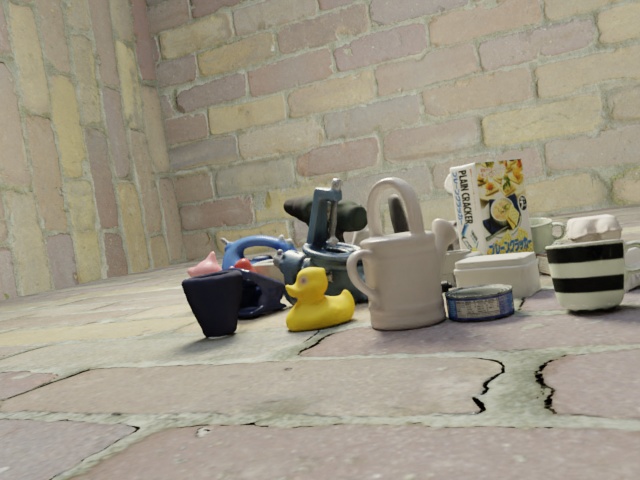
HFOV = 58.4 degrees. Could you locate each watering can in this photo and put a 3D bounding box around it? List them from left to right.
[{"bbox_3d":[0.109,0.013,0.764,0.100,0.194,0.173,-7,3,35],"label":"watering can"}]

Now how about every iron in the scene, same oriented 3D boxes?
[{"bbox_3d":[-0.144,0.049,1.505,0.258,0.141,0.119,-8,2,11],"label":"iron"}]

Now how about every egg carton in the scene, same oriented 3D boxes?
[{"bbox_3d":[0.605,-0.016,1.271,0.107,0.069,0.151,-8,2,18],"label":"egg carton"}]

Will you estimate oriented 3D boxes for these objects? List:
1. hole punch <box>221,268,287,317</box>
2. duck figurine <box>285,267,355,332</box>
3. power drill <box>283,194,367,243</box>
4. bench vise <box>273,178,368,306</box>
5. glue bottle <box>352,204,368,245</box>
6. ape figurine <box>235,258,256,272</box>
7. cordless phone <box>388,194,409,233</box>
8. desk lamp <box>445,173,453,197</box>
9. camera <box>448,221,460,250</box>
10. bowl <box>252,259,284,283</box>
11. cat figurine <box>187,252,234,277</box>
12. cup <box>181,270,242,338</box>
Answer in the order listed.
[{"bbox_3d":[-0.126,0.090,1.037,0.108,0.091,0.101,-6,3,43],"label":"hole punch"},{"bbox_3d":[-0.003,0.082,0.836,0.105,0.086,0.077,-9,2,-15],"label":"duck figurine"},{"bbox_3d":[0.011,0.004,1.187,0.076,0.208,0.228,-11,3,-42],"label":"power drill"},{"bbox_3d":[-0.008,0.007,1.026,0.207,0.220,0.122,-8,2,19],"label":"bench vise"},{"bbox_3d":[0.100,0.006,1.276,0.078,0.173,0.037,-8,3,20],"label":"glue bottle"},{"bbox_3d":[-0.164,0.086,1.258,0.076,0.092,0.078,-8,2,15],"label":"ape figurine"},{"bbox_3d":[0.189,-0.018,1.394,0.094,0.185,0.147,-9,2,-14],"label":"cordless phone"},{"bbox_3d":[0.344,-0.051,1.276,0.117,0.213,0.204,-7,3,39],"label":"desk lamp"},{"bbox_3d":[0.353,-0.001,1.433,0.142,0.101,0.137,-7,3,33],"label":"camera"},{"bbox_3d":[-0.070,0.079,1.326,0.167,0.075,0.167,-8,2,1],"label":"bowl"},{"bbox_3d":[-0.218,0.083,1.199,0.127,0.118,0.067,-6,3,41],"label":"cat figurine"},{"bbox_3d":[-0.153,0.097,0.881,0.091,0.095,0.118,-7,2,25],"label":"cup"}]
